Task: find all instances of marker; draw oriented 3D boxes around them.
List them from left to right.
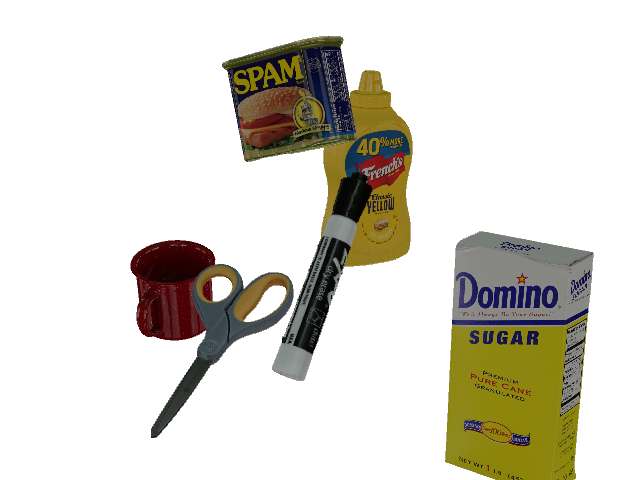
[{"bbox_3d":[0.002,0.018,0.590,0.020,0.121,0.020,19,-14,5],"label":"marker"}]

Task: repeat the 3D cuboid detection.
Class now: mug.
[{"bbox_3d":[-0.166,0.063,1.182,0.093,0.081,0.117,12,33,19],"label":"mug"}]

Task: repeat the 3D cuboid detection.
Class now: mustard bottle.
[{"bbox_3d":[0.048,-0.074,1.072,0.096,0.192,0.058,-9,19,-30],"label":"mustard bottle"}]

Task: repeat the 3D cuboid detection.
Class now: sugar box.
[{"bbox_3d":[0.141,0.088,0.775,0.093,0.176,0.048,12,21,37],"label":"sugar box"}]

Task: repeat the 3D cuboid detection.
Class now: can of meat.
[{"bbox_3d":[-0.024,-0.114,0.871,0.102,0.084,0.057,-8,4,34],"label":"can of meat"}]

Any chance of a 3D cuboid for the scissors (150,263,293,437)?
[{"bbox_3d":[-0.103,0.080,0.895,0.096,0.016,0.201,27,47,27],"label":"scissors"}]
